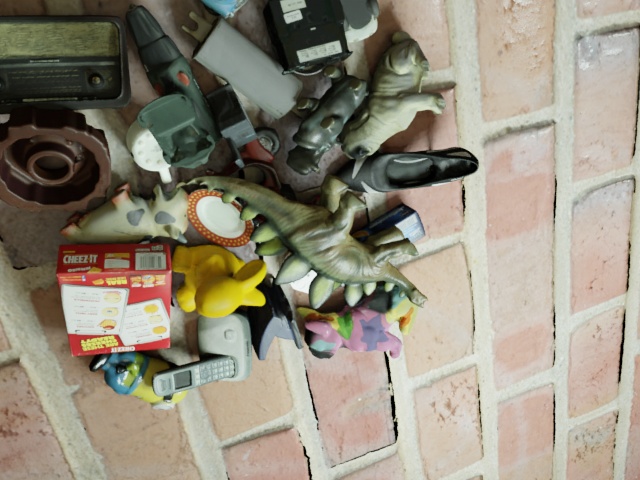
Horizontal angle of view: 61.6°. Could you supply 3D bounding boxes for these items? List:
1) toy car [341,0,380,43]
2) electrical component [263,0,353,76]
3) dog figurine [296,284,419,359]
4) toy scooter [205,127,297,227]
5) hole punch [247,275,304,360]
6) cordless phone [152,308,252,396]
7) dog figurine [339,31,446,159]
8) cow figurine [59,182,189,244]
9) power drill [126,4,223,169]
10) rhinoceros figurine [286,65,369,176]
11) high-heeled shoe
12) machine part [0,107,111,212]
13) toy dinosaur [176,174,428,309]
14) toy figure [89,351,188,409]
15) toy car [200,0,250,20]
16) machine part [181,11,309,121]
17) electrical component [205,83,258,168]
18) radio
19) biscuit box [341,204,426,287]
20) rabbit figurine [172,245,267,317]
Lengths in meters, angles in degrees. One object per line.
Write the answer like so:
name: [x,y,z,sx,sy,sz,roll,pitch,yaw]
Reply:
toy car: [0.036,-0.425,0.871,0.073,0.056,0.201,-26,114,-2]
electrical component: [-0.021,-0.333,0.829,0.115,0.058,0.134,-17,100,-15]
dog figurine: [0.067,0.154,1.069,0.219,0.109,0.191,14,105,-20]
toy scooter: [-0.118,-0.095,0.929,0.135,0.075,0.183,-20,112,-10]
hole punch: [-0.093,0.147,1.000,0.092,0.142,0.115,-16,125,-9]
cordless phone: [-0.218,0.200,0.973,0.184,0.089,0.146,-12,114,-30]
dog figurine: [0.102,-0.250,0.943,0.191,0.121,0.172,-23,82,9]
cow figurine: [-0.304,-0.027,0.885,0.195,0.086,0.127,-31,119,-2]
power drill: [-0.218,-0.210,0.781,0.086,0.207,0.231,-27,128,-1]
rhinoceros figurine: [0.007,-0.197,0.900,0.073,0.112,0.190,33,88,15]
high-heeled shoe: [0.158,-0.119,0.974,0.249,0.145,0.086,-17,113,-14]
machine part: [-0.399,-0.117,0.799,0.179,0.056,0.179,-13,142,-10]
toy dinosaur: [-0.002,-0.003,0.892,0.471,0.105,0.198,36,97,-18]
toy figure: [-0.324,0.247,0.983,0.180,0.082,0.089,38,97,-24]
toy car: [-0.162,-0.407,0.783,0.109,0.103,0.161,-39,115,-1]
machine part: [-0.114,-0.272,0.863,0.243,0.079,0.079,33,96,-27]
electrical component: [-0.134,-0.179,0.855,0.048,0.074,0.119,-26,71,2]
radio: [-0.395,-0.252,0.776,0.230,0.073,0.131,-7,111,-16]
biscuit box: [0.104,0.008,1.049,0.203,0.063,0.059,-31,116,-6]
rabbit figurine: [-0.173,0.084,0.923,0.162,0.173,0.121,2,105,-15]
